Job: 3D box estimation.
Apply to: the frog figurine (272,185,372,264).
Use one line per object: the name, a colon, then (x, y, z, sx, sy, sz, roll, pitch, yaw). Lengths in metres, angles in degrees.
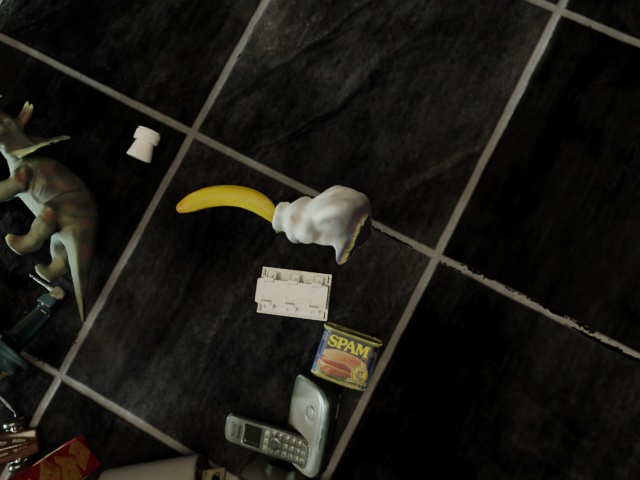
frog figurine: (0.003, -0.044, 0.869, 0.160, 0.120, 0.140, 27, 54, 16)
